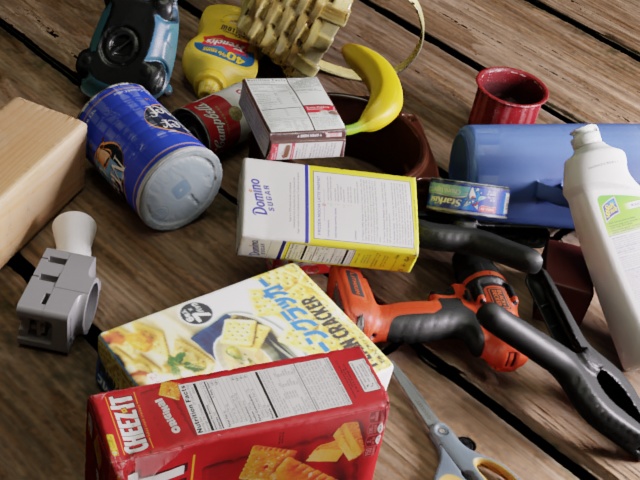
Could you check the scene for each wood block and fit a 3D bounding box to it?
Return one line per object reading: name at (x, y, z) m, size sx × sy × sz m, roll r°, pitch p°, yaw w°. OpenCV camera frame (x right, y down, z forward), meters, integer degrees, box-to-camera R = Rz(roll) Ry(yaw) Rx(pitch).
wood block at (-0.327, -0.049, 1.073) m, size 0.091 × 0.090 × 0.205 m, roll 21°, pitch 40°, yaw 11°

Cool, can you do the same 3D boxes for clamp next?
clamp at (0.158, -0.006, 1.108) m, size 0.172 × 0.039 × 0.120 m, roll 16°, pitch 13°, yaw 21°
clamp at (0.235, 0.118, 0.992) m, size 0.210 × 0.036 × 0.164 m, roll 53°, pitch 31°, yaw 16°

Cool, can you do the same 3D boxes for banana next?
banana at (0.060, -0.178, 1.228) m, size 0.069 × 0.037 × 0.197 m, roll 10°, pitch 35°, yaw -6°

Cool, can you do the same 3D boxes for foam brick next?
foam brick at (0.257, 0.046, 1.128) m, size 0.051 × 0.053 × 0.078 m, roll 14°, pitch 38°, yaw 3°

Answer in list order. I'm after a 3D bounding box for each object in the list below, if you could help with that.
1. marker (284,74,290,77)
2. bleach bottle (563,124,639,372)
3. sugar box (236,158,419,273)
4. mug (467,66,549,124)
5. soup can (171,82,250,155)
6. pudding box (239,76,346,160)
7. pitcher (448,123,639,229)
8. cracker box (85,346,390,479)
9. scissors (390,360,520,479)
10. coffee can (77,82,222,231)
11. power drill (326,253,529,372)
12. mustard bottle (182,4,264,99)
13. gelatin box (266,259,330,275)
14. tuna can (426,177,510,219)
marker at (-0.035, -0.207, 1.390) m, size 0.020 × 0.020 × 0.121 m, roll 0°, pitch 40°, yaw -14°
bleach bottle at (0.316, 0.001, 1.087) m, size 0.102 × 0.068 × 0.251 m, roll -13°, pitch 78°, yaw -20°
sugar box at (0.007, -0.024, 1.046) m, size 0.176 × 0.048 × 0.093 m, roll 5°, pitch 58°, yaw -8°
mug at (0.232, -0.169, 1.358) m, size 0.093 × 0.081 × 0.117 m, roll 5°, pitch 39°, yaw -7°
soup can at (-0.117, -0.138, 1.248) m, size 0.069 × 0.068 × 0.102 m, roll 34°, pitch 45°, yaw 26°
pudding box at (-0.030, -0.133, 1.152) m, size 0.090 × 0.039 × 0.113 m, roll -5°, pitch 40°, yaw -19°
pitcher at (0.277, -0.070, 1.212) m, size 0.242 × 0.149 × 0.145 m, roll 2°, pitch 67°, yaw -6°
cracker box at (-0.064, 0.177, 0.804) m, size 0.213 × 0.164 × 0.072 m, roll -8°, pitch 41°, yaw -23°
scissors at (0.099, 0.186, 0.948) m, size 0.096 × 0.016 × 0.202 m, roll -24°, pitch 50°, yaw -36°
coffee can at (-0.186, -0.091, 1.147) m, size 0.102 × 0.103 × 0.140 m, roll -21°, pitch 49°, yaw -33°
power drill at (0.104, 0.058, 1.071) m, size 0.187 × 0.057 × 0.184 m, roll 2°, pitch 32°, yaw -10°
mustard bottle at (-0.125, -0.232, 1.367) m, size 0.096 × 0.058 × 0.191 m, roll 21°, pitch 39°, yaw -6°
gelatin box at (-0.007, 0.001, 1.102) m, size 0.089 × 0.073 × 0.030 m, roll -3°, pitch 41°, yaw -18°
tuna can at (0.156, -0.044, 1.120) m, size 0.086 × 0.034 × 0.086 m, roll 7°, pitch 4°, yaw -1°
